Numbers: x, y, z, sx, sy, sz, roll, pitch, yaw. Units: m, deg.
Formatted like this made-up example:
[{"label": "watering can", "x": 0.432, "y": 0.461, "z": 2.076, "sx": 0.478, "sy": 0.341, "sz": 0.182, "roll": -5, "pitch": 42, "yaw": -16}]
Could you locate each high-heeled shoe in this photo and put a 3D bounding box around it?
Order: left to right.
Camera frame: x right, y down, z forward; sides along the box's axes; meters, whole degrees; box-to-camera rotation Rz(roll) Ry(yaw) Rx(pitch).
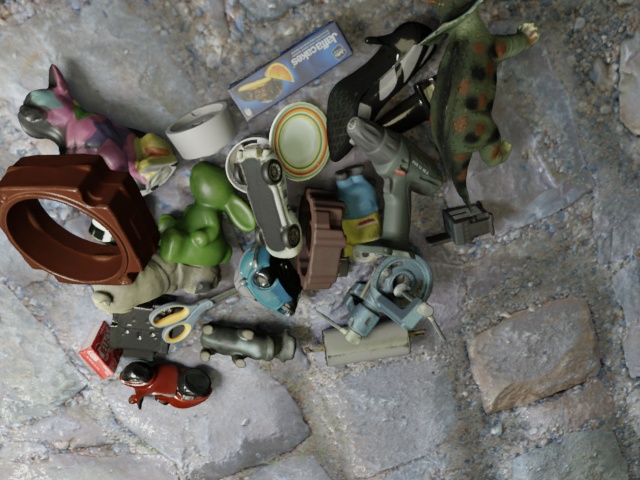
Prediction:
[{"label": "high-heeled shoe", "x": 0.101, "y": -0.242, "z": 0.898, "sx": 0.145, "sy": 0.086, "sz": 0.248, "roll": -9, "pitch": 136, "yaw": -34}]

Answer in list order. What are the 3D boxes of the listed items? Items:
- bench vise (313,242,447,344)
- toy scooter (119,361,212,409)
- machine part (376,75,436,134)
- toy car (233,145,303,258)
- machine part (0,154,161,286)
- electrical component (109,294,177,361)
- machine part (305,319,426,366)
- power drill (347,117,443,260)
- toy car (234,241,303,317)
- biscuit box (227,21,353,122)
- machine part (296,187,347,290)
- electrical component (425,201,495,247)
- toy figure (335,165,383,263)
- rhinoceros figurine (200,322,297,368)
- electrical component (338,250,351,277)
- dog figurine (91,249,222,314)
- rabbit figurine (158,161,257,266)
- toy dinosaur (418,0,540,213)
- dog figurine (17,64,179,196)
[{"label": "bench vise", "x": 0.126, "y": 0.109, "z": 0.960, "sx": 0.223, "sy": 0.241, "sz": 0.128, "roll": -44, "pitch": 108, "yaw": -4}, {"label": "toy scooter", "x": -0.317, "y": 0.302, "z": 1.080, "sx": 0.184, "sy": 0.075, "sz": 0.135, "roll": 19, "pitch": 131, "yaw": -24}, {"label": "machine part", "x": 0.154, "y": -0.216, "z": 0.918, "sx": 0.139, "sy": 0.039, "sz": 0.084, "roll": -34, "pitch": 121, "yaw": 8}, {"label": "toy car", "x": -0.082, "y": -0.061, "z": 0.882, "sx": 0.074, "sy": 0.056, "sz": 0.201, "roll": 3, "pitch": 120, "yaw": 33}, {"label": "machine part", "x": -0.357, "y": -0.023, "z": 0.793, "sx": 0.202, "sy": 0.087, "sz": 0.200, "roll": 2, "pitch": 135, "yaw": 13}, {"label": "electrical component", "x": -0.339, "y": 0.166, "z": 1.028, "sx": 0.115, "sy": 0.058, "sz": 0.134, "roll": 8, "pitch": 112, "yaw": -7}, {"label": "machine part", "x": 0.091, "y": 0.204, "z": 1.077, "sx": 0.243, "sy": 0.079, "sz": 0.079, "roll": -10, "pitch": 115, "yaw": -2}, {"label": "power drill", "x": 0.110, "y": -0.074, "z": 0.890, "sx": 0.232, "sy": 0.086, "sz": 0.207, "roll": 13, "pitch": 79, "yaw": -44}, {"label": "toy car", "x": -0.102, "y": 0.070, "z": 0.993, "sx": 0.103, "sy": 0.109, "sz": 0.161, "roll": -12, "pitch": 128, "yaw": 24}, {"label": "biscuit box", "x": -0.048, "y": -0.271, "z": 0.859, "sx": 0.203, "sy": 0.059, "sz": 0.062, "roll": -31, "pitch": 112, "yaw": 8}, {"label": "machine part", "x": -0.002, "y": -0.003, "z": 0.927, "sx": 0.056, "sy": 0.179, "sz": 0.179, "roll": 3, "pitch": 114, "yaw": -13}, {"label": "electrical component", "x": 0.253, "y": -0.026, "z": 0.993, "sx": 0.119, "sy": 0.075, "sz": 0.047, "roll": -12, "pitch": 115, "yaw": 3}, {"label": "toy figure", "x": 0.072, "y": -0.045, "z": 0.963, "sx": 0.082, "sy": 0.089, "sz": 0.180, "roll": -12, "pitch": 107, "yaw": 14}, {"label": "rhinoceros figurine", "x": -0.141, "y": 0.202, "z": 1.038, "sx": 0.190, "sy": 0.112, "sz": 0.073, "roll": 5, "pitch": 86, "yaw": 6}, {"label": "electrical component", "x": 0.028, "y": 0.049, "z": 1.031, "sx": 0.063, "sy": 0.021, "sz": 0.093, "roll": 1, "pitch": 113, "yaw": -7}, {"label": "dog figurine", "x": -0.277, "y": 0.073, "z": 0.935, "sx": 0.191, "sy": 0.172, "sz": 0.121, "roll": 6, "pitch": 124, "yaw": -1}, {"label": "rabbit figurine", "x": -0.188, "y": -0.044, "z": 0.918, "sx": 0.159, "sy": 0.121, "sz": 0.170, "roll": 13, "pitch": 103, "yaw": -16}, {"label": "toy dinosaur", "x": 0.224, "y": -0.222, "z": 0.835, "sx": 0.192, "sy": 0.131, "sz": 0.404, "roll": -11, "pitch": 110, "yaw": -35}, {"label": "dog figurine", "x": -0.354, "y": -0.170, "z": 0.852, "sx": 0.108, "sy": 0.191, "sz": 0.219, "roll": -37, "pitch": 86, "yaw": 44}]
